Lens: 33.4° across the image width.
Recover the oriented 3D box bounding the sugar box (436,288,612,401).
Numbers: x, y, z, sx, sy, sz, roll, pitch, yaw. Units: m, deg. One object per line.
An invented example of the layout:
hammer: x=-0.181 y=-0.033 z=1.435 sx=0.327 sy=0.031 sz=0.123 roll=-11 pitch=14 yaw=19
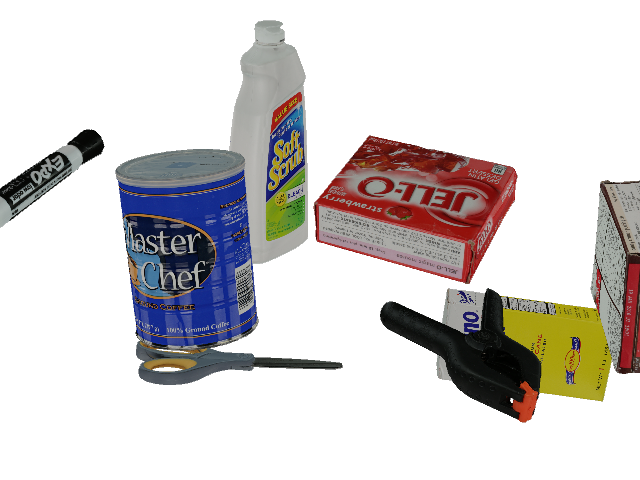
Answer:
sugar box: x=0.214 y=0.110 z=1.121 sx=0.176 sy=0.093 sz=0.048 roll=6 pitch=21 yaw=3

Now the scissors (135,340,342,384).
scissors: x=-0.086 y=0.122 z=1.023 sx=0.202 sy=0.016 sz=0.096 roll=7 pitch=17 yaw=10

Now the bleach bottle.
bleach bottle: x=-0.059 y=-0.107 z=1.146 sx=0.068 sy=0.251 sz=0.102 roll=21 pitch=32 yaw=36

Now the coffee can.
coffee can: x=-0.106 y=0.005 z=0.866 sx=0.103 sy=0.140 sz=0.103 roll=-4 pitch=17 yaw=1

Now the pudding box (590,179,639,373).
pudding box: x=0.208 y=0.022 z=0.709 sx=0.039 sy=0.090 sz=0.113 roll=-1 pitch=28 yaw=4

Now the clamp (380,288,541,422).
clamp: x=0.143 y=0.092 z=0.922 sx=0.120 sy=0.039 sz=0.172 roll=-17 pitch=38 yaw=-26

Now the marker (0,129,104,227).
marker: x=-0.170 y=-0.039 z=0.657 sx=0.020 sy=0.020 sz=0.121 roll=0 pitch=28 yaw=25

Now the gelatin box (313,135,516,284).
gelatin box: x=0.051 y=-0.019 z=0.570 sx=0.089 sy=0.030 sz=0.073 roll=15 pitch=40 yaw=21
